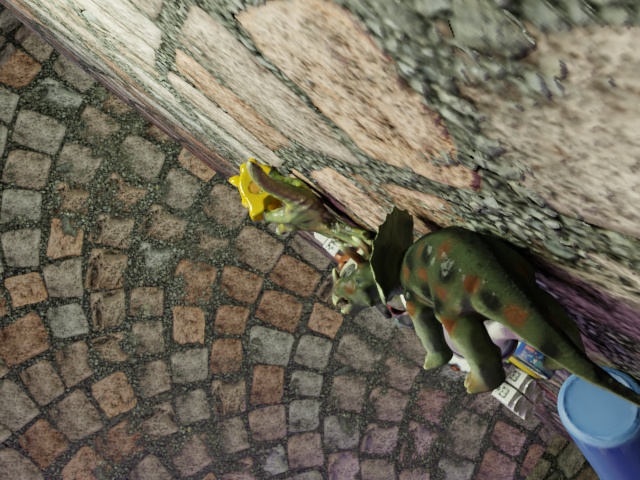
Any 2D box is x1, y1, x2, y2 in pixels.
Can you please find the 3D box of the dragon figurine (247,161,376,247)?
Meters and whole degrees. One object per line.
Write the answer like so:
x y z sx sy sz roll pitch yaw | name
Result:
0.003 -0.053 1.059 0.243 0.123 0.407 19 174 12 | dragon figurine

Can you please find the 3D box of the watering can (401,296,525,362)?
0.232 0.120 0.786 0.221 0.104 0.350 41 171 -35 | watering can

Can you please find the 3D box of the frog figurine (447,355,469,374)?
0.389 0.271 1.407 0.139 0.123 0.157 -134 30 -66 | frog figurine
